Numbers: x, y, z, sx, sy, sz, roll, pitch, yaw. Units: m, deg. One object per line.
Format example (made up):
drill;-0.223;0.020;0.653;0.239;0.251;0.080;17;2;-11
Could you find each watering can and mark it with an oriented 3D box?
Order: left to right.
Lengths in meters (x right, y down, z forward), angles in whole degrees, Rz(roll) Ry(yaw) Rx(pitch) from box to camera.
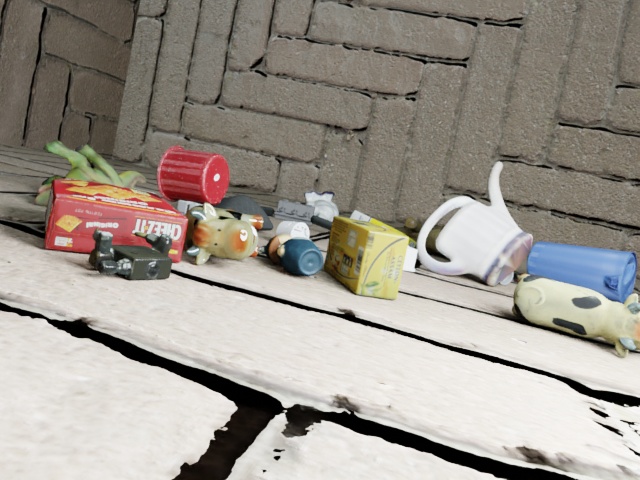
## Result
watering can;0.379;-0.034;1.167;0.227;0.351;0.102;38;-20;29

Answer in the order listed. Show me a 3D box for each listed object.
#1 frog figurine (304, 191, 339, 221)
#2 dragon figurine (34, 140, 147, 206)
frog figurine;0.005;-0.090;1.790;0.136;0.120;0.163;18;37;-31
dragon figurine;-0.443;-0.104;1.114;0.244;0.121;0.411;32;15;19
